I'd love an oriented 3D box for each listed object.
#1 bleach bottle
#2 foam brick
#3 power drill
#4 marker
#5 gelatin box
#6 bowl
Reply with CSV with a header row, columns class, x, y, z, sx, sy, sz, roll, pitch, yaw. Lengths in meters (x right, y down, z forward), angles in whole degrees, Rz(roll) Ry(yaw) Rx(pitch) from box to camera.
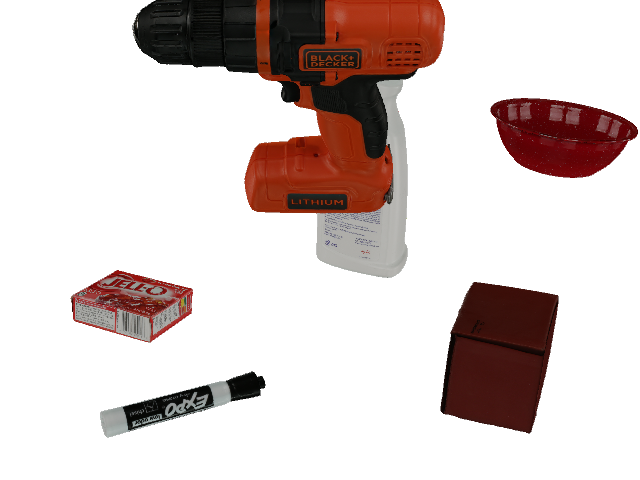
class,x,y,z,sx,sy,sz,roll,pitch,yaw
bleach bottle,0.051,-0.086,1.111,0.103,0.251,0.068,13,33,13
foam brick,0.103,0.064,0.608,0.053,0.051,0.078,10,23,15
power drill,-0.018,-0.089,0.690,0.184,0.057,0.188,1,-30,2
marker,-0.097,0.117,0.768,0.121,0.020,0.020,-13,4,-20
gelatin box,-0.176,0.059,1.000,0.089,0.030,0.073,13,23,22
bowl,0.265,-0.110,1.183,0.162,0.055,0.162,5,23,-2
